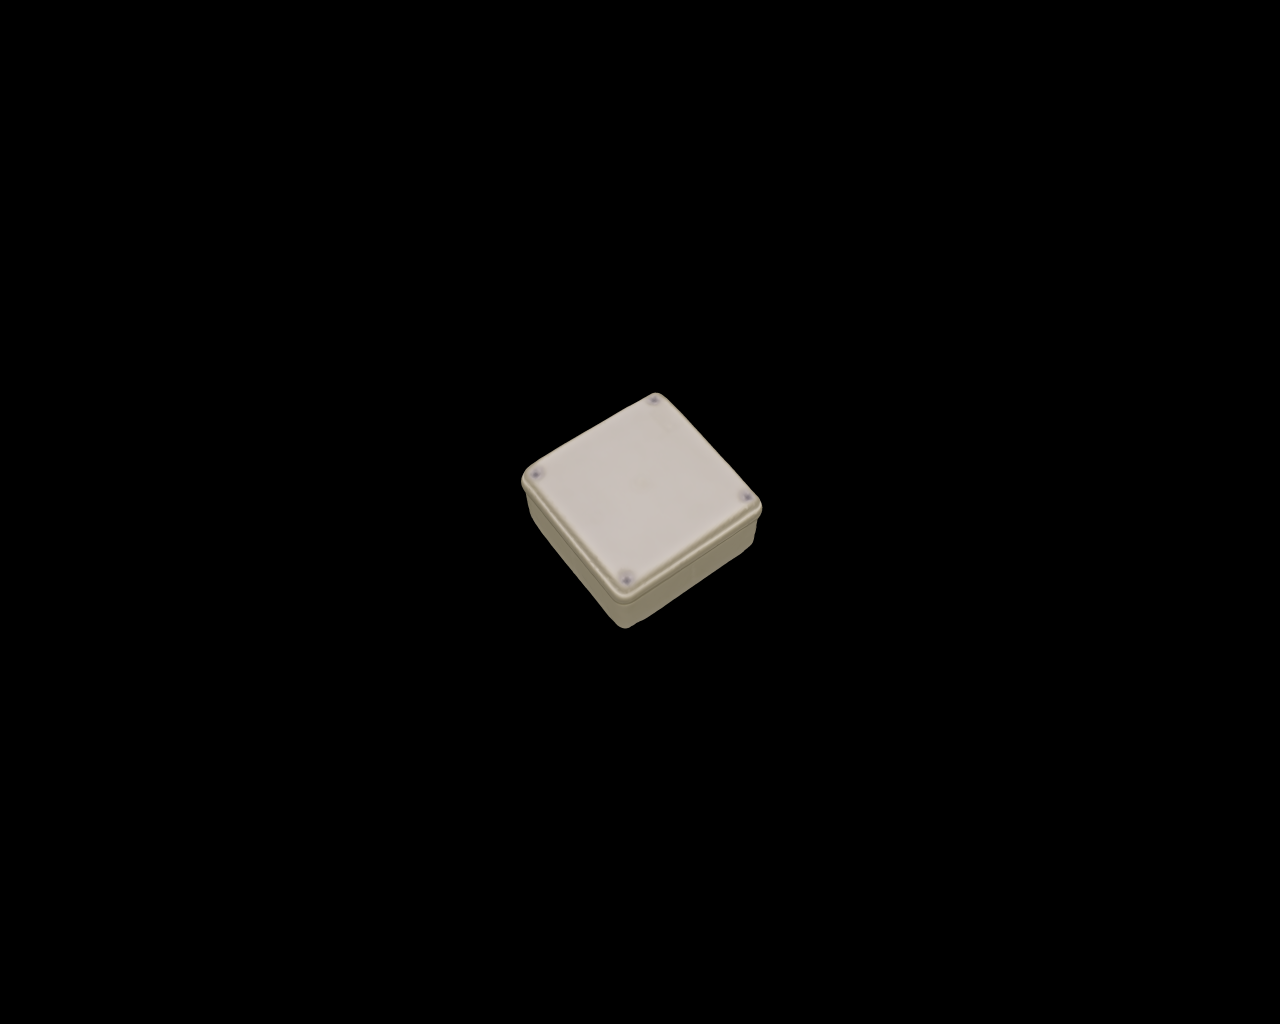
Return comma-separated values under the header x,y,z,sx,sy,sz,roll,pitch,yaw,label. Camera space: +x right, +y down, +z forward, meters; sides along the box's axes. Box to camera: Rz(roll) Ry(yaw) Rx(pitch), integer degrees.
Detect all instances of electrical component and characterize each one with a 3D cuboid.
x,y,z,sx,sy,sz,roll,pitch,yaw,label
0.001,-0.003,0.650,0.109,0.109,0.056,-32,-26,-18,electrical component
